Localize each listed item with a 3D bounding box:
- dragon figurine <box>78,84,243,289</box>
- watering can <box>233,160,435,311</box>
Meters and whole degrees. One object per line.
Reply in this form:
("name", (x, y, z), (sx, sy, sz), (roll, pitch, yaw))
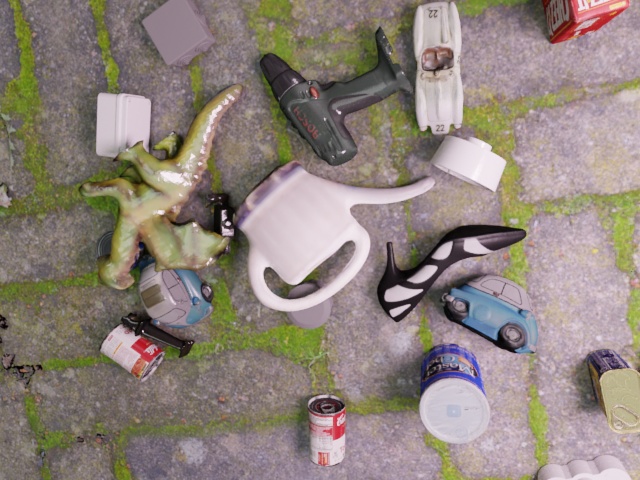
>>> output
("dragon figurine", (-0.242, -0.062, 0.879), (0.409, 0.122, 0.243), (-35, 86, 7))
("watering can", (0.003, -0.043, 0.859), (0.348, 0.103, 0.225), (-43, 85, 0))
